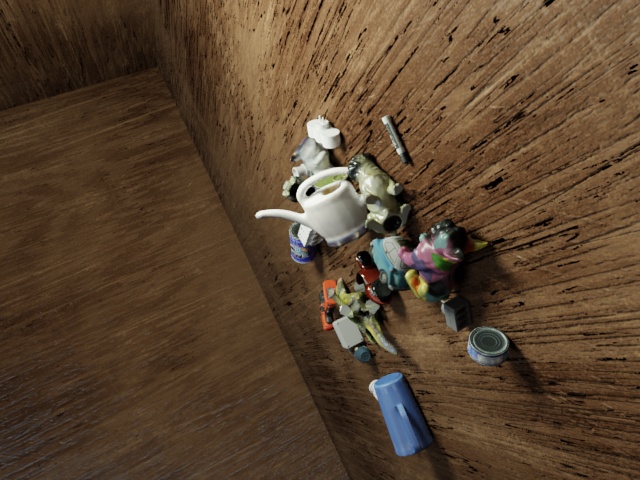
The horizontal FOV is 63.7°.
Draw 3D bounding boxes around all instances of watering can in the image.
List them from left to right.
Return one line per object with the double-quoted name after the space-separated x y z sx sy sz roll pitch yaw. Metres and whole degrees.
0.004 -0.074 1.469 0.221 0.345 0.106 56 -156 -19 "watering can"

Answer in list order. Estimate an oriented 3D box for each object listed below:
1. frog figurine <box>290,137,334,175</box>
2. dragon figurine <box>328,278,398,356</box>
0.001 -0.238 1.566 0.159 0.123 0.136 30 171 -3 "frog figurine"
0.154 0.274 1.772 0.418 0.122 0.238 55 176 36 "dragon figurine"
